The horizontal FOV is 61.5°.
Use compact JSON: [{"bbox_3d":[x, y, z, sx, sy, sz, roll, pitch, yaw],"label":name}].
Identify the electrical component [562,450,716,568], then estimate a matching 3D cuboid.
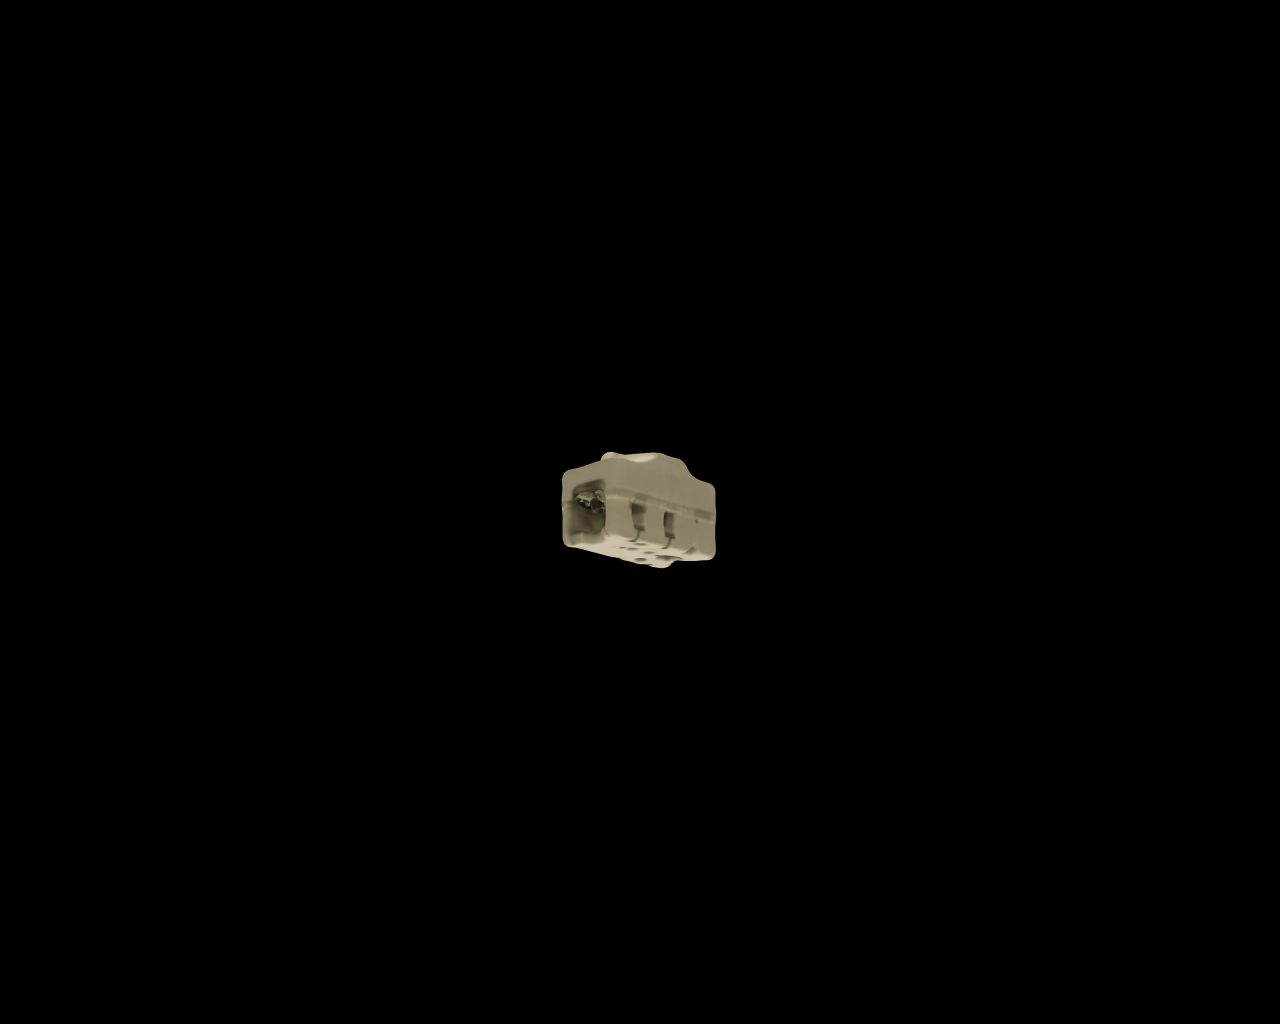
[{"bbox_3d":[0.001,-0.003,0.650,0.050,0.056,0.089,-14,-20,42],"label":"electrical component"}]
